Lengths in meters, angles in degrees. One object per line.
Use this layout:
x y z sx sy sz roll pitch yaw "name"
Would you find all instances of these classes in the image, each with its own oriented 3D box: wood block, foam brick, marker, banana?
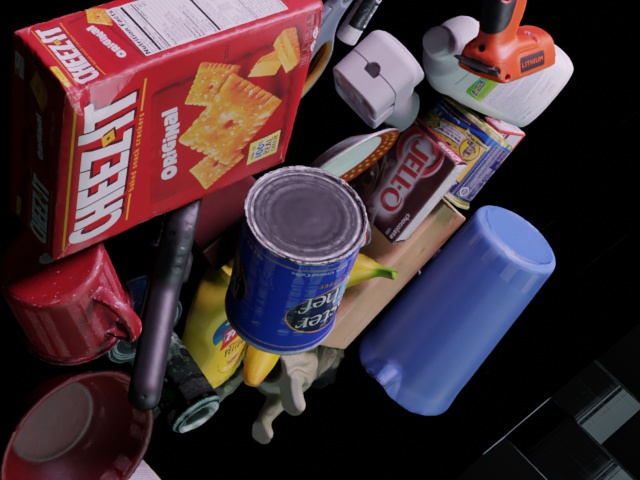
0.053 0.016 1.196 0.206 0.091 0.090 -47 157 9 "wood block"
-0.084 -0.021 0.949 0.078 0.051 0.053 -41 159 -9 "foam brick"
0.051 -0.215 0.880 0.020 0.020 0.121 -10 140 -54 "marker"
-0.014 0.072 1.127 0.198 0.070 0.037 -39 133 0 "banana"

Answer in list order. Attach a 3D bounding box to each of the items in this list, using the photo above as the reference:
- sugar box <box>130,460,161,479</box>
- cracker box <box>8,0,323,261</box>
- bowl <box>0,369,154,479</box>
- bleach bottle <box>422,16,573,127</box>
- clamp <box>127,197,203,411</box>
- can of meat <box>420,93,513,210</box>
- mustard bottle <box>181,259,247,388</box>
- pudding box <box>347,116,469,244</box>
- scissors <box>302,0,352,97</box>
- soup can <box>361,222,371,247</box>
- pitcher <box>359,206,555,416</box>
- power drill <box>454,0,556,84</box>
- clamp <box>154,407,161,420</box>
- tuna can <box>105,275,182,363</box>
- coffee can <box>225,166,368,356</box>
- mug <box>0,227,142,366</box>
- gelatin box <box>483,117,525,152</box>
-0.189 0.302 1.172 0.048 0.176 0.093 -48 158 9 "sugar box"
-0.108 -0.094 0.755 0.213 0.072 0.164 -27 152 -34 "cracker box"
-0.238 0.183 1.001 0.161 0.055 0.162 -24 128 -35 "bowl"
0.175 -0.183 1.094 0.103 0.068 0.250 -52 154 16 "bleach bottle"
-0.127 0.023 0.882 0.165 0.036 0.210 -165 -93 -78 "clamp"
0.142 -0.097 1.137 0.084 0.102 0.057 -52 155 14 "can of meat"
-0.097 0.072 1.080 0.096 0.058 0.192 -37 158 -41 "mustard bottle"
0.085 -0.066 1.106 0.114 0.090 0.039 -54 157 24 "pudding box"
0.003 -0.189 0.850 0.096 0.016 0.202 -18 146 -48 "scissors"
-0.007 0.001 1.097 0.102 0.068 0.068 -33 155 -24 "soup can"
0.165 0.077 1.245 0.144 0.149 0.243 23 122 -20 "pitcher"
0.192 -0.246 0.962 0.184 0.057 0.188 -23 130 -39 "power drill"
-0.220 0.195 1.112 0.171 0.039 0.120 -25 151 -32 "clamp"
-0.171 0.074 0.991 0.086 0.034 0.086 -36 156 -19 "tuna can"
-0.023 0.020 0.917 0.102 0.103 0.140 -30 155 -30 "coffee can"
-0.186 0.042 0.810 0.093 0.117 0.081 -53 157 -26 "mug"
0.204 -0.113 1.307 0.073 0.030 0.089 -52 157 22 "gelatin box"
